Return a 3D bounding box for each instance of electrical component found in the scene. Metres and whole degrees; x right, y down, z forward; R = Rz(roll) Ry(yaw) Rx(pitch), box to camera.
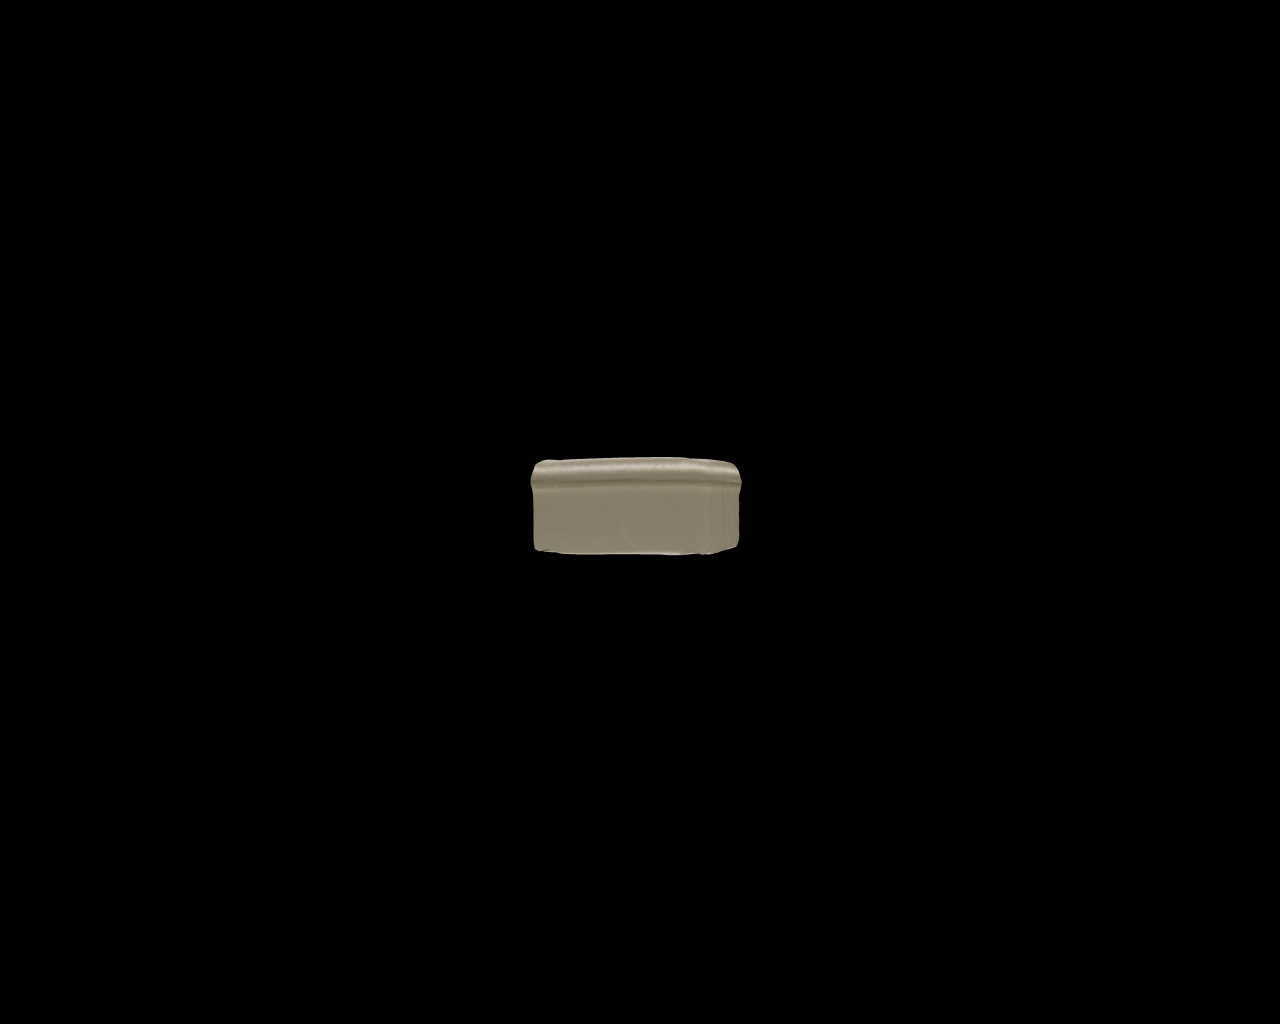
[{"bbox_3d":[0.001,-0.003,0.650,0.109,0.056,0.109,0,0,15],"label":"electrical component"}]
